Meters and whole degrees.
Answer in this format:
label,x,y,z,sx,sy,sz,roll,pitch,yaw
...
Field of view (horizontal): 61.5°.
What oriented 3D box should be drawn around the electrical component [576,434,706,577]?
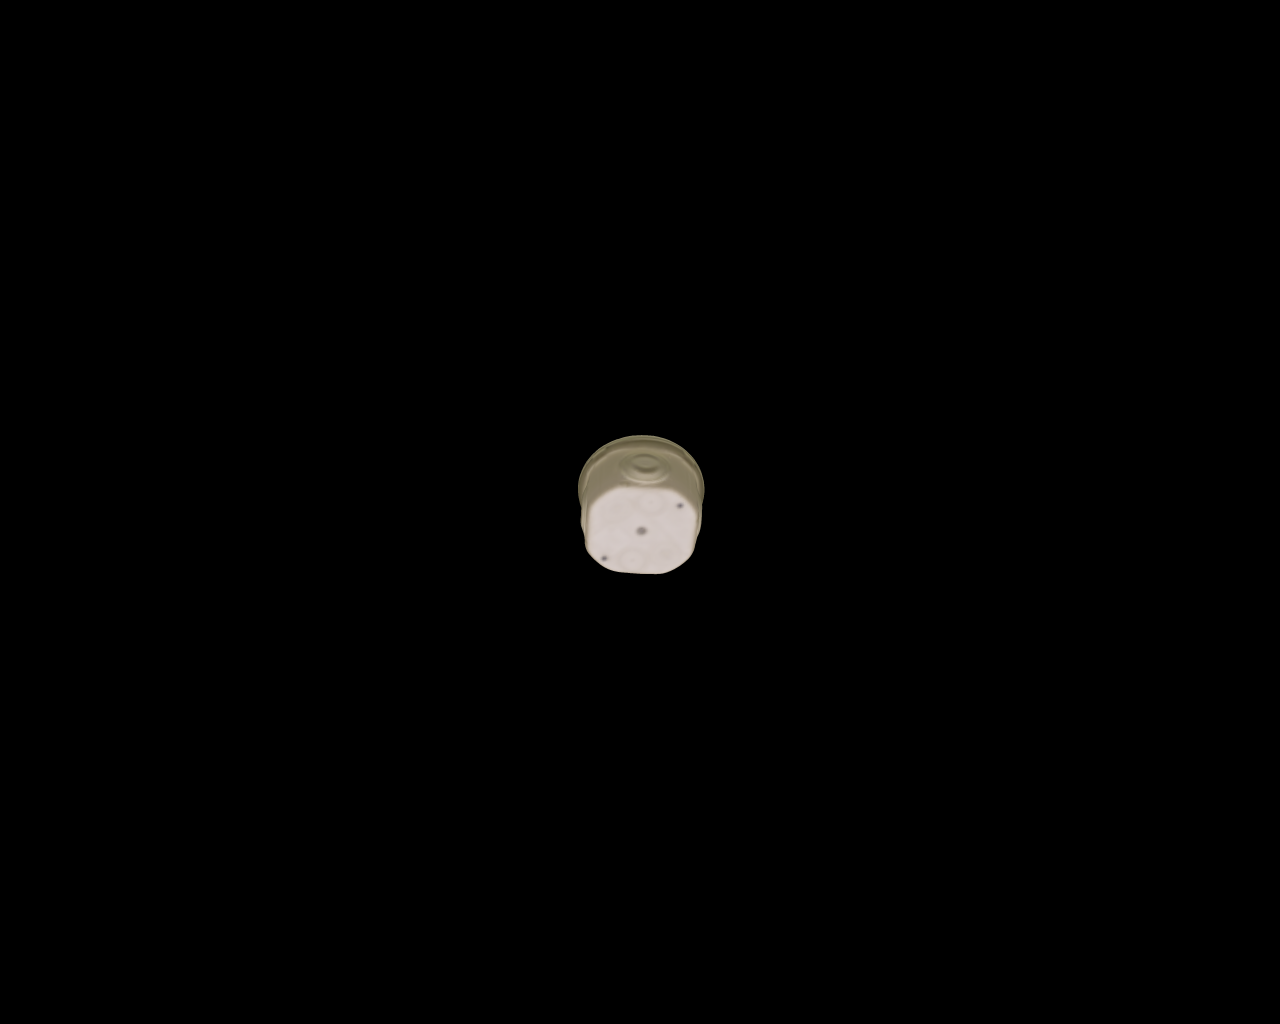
label,x,y,z,sx,sy,sz,roll,pitch,yaw
electrical component,0.001,-0.003,0.650,0.080,0.080,0.051,0,36,0
